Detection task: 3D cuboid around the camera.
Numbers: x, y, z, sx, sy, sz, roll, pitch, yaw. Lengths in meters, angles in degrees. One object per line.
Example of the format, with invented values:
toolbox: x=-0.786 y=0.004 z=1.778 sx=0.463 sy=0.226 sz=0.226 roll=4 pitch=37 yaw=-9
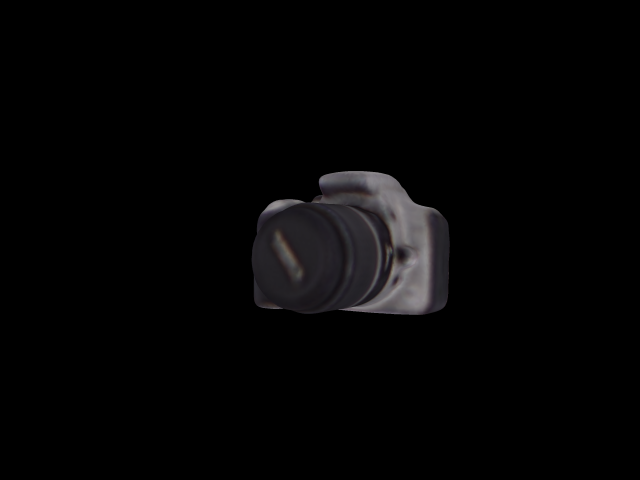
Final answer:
camera: x=0.004 y=0.001 z=0.400 sx=0.142 sy=0.101 sz=0.137 roll=0 pitch=0 yaw=32
